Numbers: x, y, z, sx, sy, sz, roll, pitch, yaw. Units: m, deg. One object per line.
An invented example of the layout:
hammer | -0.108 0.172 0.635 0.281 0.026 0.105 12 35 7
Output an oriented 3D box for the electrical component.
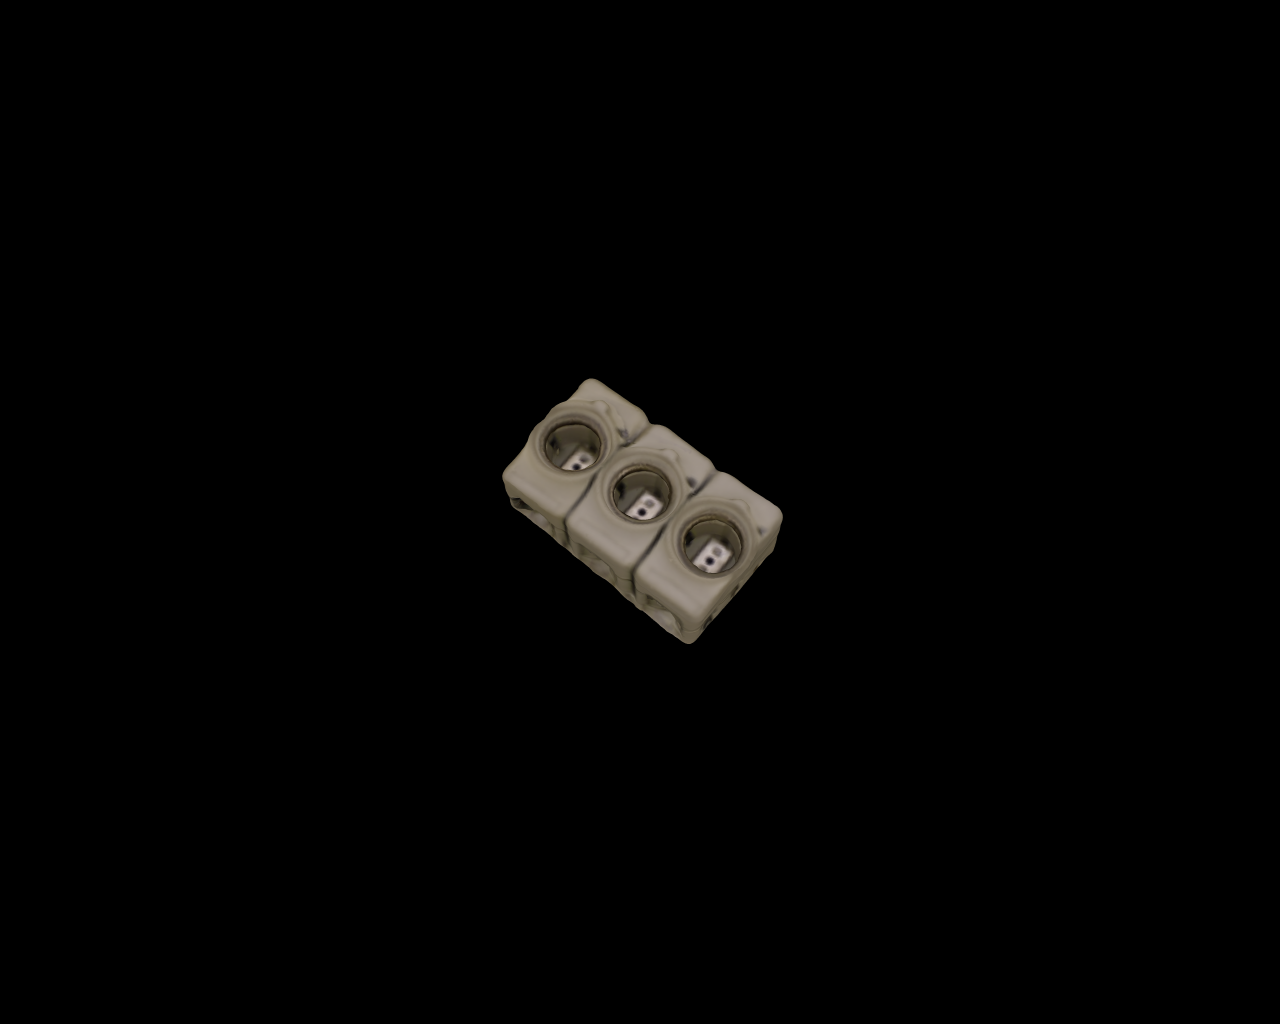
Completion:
electrical component | 0.001 -0.003 0.650 0.150 0.089 0.061 37 -19 15
